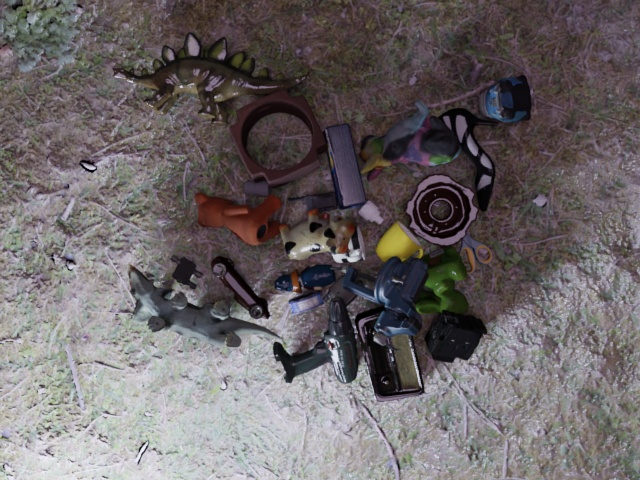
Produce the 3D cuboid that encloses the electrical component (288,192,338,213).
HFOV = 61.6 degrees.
[{"bbox_3d":[-0.018,-0.089,1.327,0.119,0.075,0.047,-11,94,-2],"label":"electrical component"}]

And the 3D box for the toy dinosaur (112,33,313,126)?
[{"bbox_3d":[-0.261,-0.384,1.296,0.472,0.105,0.198,8,92,-4],"label":"toy dinosaur"}]

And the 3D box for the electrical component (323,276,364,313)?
[{"bbox_3d":[0.066,0.137,1.360,0.078,0.045,0.102,40,93,19],"label":"electrical component"}]

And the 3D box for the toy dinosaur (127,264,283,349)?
[{"bbox_3d":[-0.305,0.196,1.329,0.405,0.192,0.131,24,79,-16],"label":"toy dinosaur"}]

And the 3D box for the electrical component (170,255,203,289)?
[{"bbox_3d":[-0.343,0.080,1.352,0.094,0.063,0.021,40,139,-24],"label":"electrical component"}]

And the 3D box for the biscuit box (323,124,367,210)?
[{"bbox_3d":[0.059,-0.177,1.315,0.063,0.059,0.202,-13,90,-8],"label":"biscuit box"}]

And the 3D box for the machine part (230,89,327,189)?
[{"bbox_3d":[-0.099,-0.240,1.294,0.201,0.087,0.201,-25,83,-1],"label":"machine part"}]

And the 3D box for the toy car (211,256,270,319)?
[{"bbox_3d":[-0.200,0.124,1.342,0.053,0.089,0.202,-40,94,2],"label":"toy car"}]

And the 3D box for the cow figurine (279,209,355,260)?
[{"bbox_3d":[-0.003,-0.004,1.277,0.195,0.085,0.127,-22,68,32],"label":"cow figurine"}]

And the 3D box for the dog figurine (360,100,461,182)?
[{"bbox_3d":[0.201,-0.208,1.288,0.219,0.108,0.192,-42,70,10],"label":"dog figurine"}]

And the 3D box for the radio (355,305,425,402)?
[{"bbox_3d":[0.173,0.282,1.353,0.131,0.073,0.229,-14,93,2],"label":"radio"}]

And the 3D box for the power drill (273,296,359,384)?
[{"bbox_3d":[-0.010,0.264,1.344,0.207,0.086,0.231,-19,108,0],"label":"power drill"}]

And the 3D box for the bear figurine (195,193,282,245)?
[{"bbox_3d":[-0.205,-0.062,1.328,0.196,0.132,0.120,24,133,28],"label":"bear figurine"}]

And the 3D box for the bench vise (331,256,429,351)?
[{"bbox_3d":[0.141,0.126,1.270,0.241,0.128,0.223,21,88,32],"label":"bench vise"}]

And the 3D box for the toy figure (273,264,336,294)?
[{"bbox_3d":[-0.039,0.101,1.352,0.155,0.064,0.057,-13,132,7],"label":"toy figure"}]

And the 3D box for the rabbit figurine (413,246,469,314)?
[{"bbox_3d":[0.301,0.125,1.320,0.159,0.121,0.170,-27,108,4],"label":"rabbit figurine"}]

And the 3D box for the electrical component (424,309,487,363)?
[{"bbox_3d":[0.329,0.245,1.328,0.115,0.058,0.134,13,122,-14],"label":"electrical component"}]

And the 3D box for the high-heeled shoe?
[{"bbox_3d":[0.355,-0.195,1.316,0.145,0.086,0.248,6,104,22],"label":"high-heeled shoe"}]

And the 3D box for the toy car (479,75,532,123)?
[{"bbox_3d":[0.433,-0.327,1.278,0.103,0.161,0.109,-1,105,45],"label":"toy car"}]

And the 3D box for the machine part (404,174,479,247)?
[{"bbox_3d":[0.297,-0.073,1.322,0.179,0.056,0.179,1,96,9],"label":"machine part"}]
